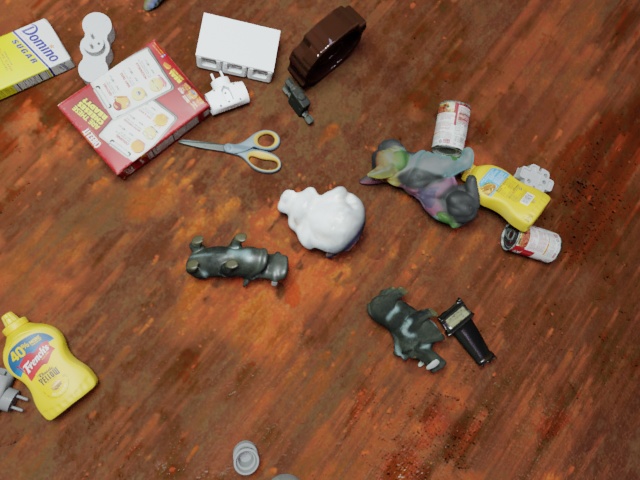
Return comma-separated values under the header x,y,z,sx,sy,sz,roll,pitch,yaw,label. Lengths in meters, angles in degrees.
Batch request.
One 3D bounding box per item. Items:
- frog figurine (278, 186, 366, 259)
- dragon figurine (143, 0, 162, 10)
x,y,z,sx,sy,sz,roll,pitch,yaw,label
0.003,-0.049,0.983,0.158,0.124,0.137,38,98,-16,frog figurine
-0.240,-0.661,1.034,0.409,0.121,0.246,-35,70,3,dragon figurine
